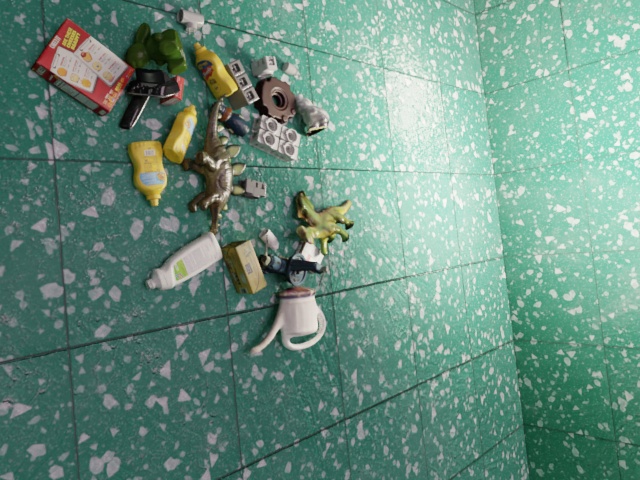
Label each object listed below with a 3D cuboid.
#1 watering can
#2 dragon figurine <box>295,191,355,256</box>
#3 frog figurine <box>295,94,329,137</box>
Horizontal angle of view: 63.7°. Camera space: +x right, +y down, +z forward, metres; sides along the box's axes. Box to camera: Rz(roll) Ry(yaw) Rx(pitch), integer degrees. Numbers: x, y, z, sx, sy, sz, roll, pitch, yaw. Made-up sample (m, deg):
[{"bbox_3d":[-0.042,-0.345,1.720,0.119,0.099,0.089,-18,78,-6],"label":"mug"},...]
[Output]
[{"bbox_3d":[-0.108,0.282,1.823,0.348,0.103,0.225,-1,84,-44],"label":"watering can"},{"bbox_3d":[0.006,-0.100,1.996,0.240,0.120,0.420,45,35,-21],"label":"dragon figurine"},{"bbox_3d":[-0.034,-0.498,2.008,0.138,0.122,0.160,-11,83,-77],"label":"frog figurine"}]
